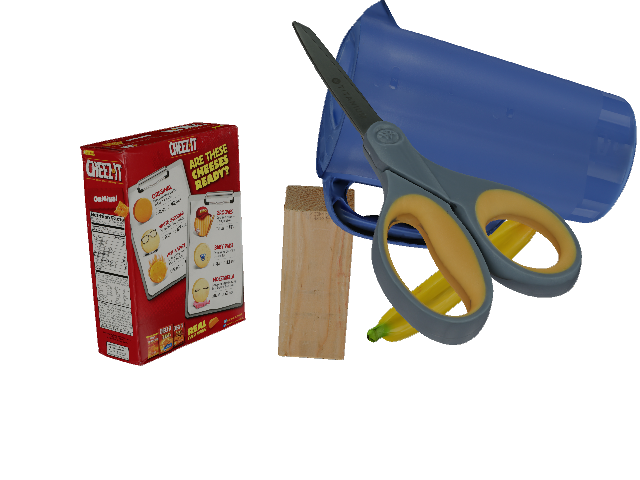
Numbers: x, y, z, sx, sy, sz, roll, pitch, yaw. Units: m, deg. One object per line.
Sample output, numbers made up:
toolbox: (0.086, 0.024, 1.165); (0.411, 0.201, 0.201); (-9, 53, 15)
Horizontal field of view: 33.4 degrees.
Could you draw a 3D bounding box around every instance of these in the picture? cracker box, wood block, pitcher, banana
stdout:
cracker box: (-0.155, -0.002, 1.077); (0.072, 0.214, 0.163); (8, 18, 35)
wood block: (-0.006, 0.041, 1.388); (0.090, 0.206, 0.091); (3, 23, -1)
pitcher: (0.120, -0.080, 0.863); (0.242, 0.149, 0.145); (13, 41, -8)
banana: (0.128, 0.041, 1.015); (0.198, 0.037, 0.069); (-38, 0, -3)

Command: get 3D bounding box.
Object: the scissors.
scissors: (0.049, -0.037, 0.475); (0.096, 0.202, 0.016); (-2, -43, -12)
